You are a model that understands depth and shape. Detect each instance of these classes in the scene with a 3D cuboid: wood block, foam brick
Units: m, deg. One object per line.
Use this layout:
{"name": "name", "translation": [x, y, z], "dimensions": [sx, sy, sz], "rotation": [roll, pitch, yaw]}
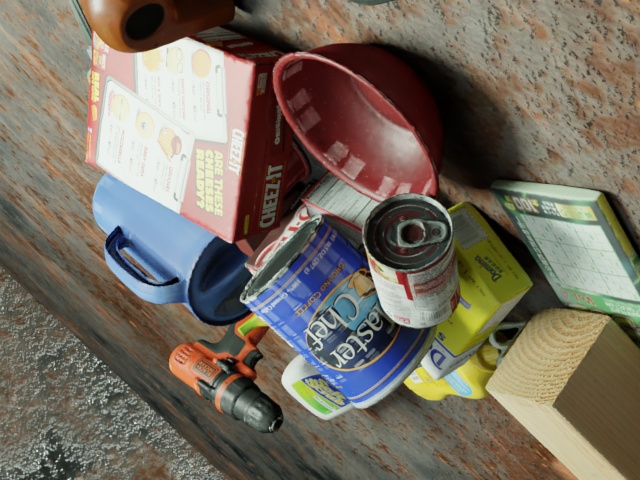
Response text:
{"name": "wood block", "translation": [0.249, 0.157, 0.893], "dimensions": [0.206, 0.090, 0.090], "rotation": [44, 163, -21]}
{"name": "foam brick", "translation": [-0.053, -0.020, 1.115], "dimensions": [0.053, 0.078, 0.051], "rotation": [31, 157, 53]}

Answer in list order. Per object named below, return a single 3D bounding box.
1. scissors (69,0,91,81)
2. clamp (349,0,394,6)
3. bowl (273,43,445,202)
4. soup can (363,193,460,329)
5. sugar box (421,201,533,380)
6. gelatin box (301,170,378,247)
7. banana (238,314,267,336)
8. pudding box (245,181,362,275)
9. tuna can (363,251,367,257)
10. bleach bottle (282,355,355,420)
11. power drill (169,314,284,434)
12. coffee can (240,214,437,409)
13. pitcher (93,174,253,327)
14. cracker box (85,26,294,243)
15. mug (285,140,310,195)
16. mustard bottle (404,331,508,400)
{"name": "scissors", "translation": [-0.233, -0.194, 1.187], "dimensions": [0.096, 0.016, 0.202], "rotation": [36, 159, 9]}
{"name": "clamp", "translation": [-0.008, -0.216, 0.709], "dimensions": [0.210, 0.036, 0.164], "rotation": [24, 152, 35]}
{"name": "bowl", "translation": [0.041, -0.099, 0.829], "dimensions": [0.162, 0.055, 0.162], "rotation": [35, 159, 16]}
{"name": "soup can", "translation": [0.074, 0.019, 0.833], "dimensions": [0.069, 0.068, 0.102], "rotation": [31, 160, 26]}
{"name": "sugar box", "translation": [0.115, 0.050, 0.946], "dimensions": [0.093, 0.048, 0.176], "rotation": [55, 152, 18]}
{"name": "gelatin box", "translation": [0.040, -0.036, 0.931], "dimensions": [0.089, 0.073, 0.030], "rotation": [28, 157, 32]}
{"name": "banana", "translation": [-0.023, 0.061, 1.228], "dimensions": [0.037, 0.069, 0.198], "rotation": [45, 138, -3]}
{"name": "pudding box", "translation": [-0.007, 0.001, 1.033], "dimensions": [0.090, 0.113, 0.039], "rotation": [18, 153, 48]}
{"name": "tuna can", "translation": [0.056, 0.020, 0.998], "dimensions": [0.034, 0.086, 0.086], "rotation": [40, 160, 1]}
{"name": "bleach bottle", "translation": [0.026, 0.173, 1.399], "dimensions": [0.102, 0.068, 0.251], "rotation": [42, 157, 1]}
{"name": "power drill", "translation": [-0.070, 0.132, 1.308], "dimensions": [0.185, 0.187, 0.057], "rotation": [28, 155, 35]}
{"name": "coffee can", "translation": [0.016, 0.062, 0.921], "dimensions": [0.140, 0.102, 0.103], "rotation": [43, 160, -9]}
{"name": "pitcher", "translation": [-0.176, -0.005, 1.272], "dimensions": [0.243, 0.145, 0.149], "rotation": [32, 178, 40]}
{"name": "cracker box", "translation": [-0.120, -0.115, 0.967], "dimensions": [0.214, 0.071, 0.164], "rotation": [27, 120, 34]}
{"name": "mug", "translation": [-0.079, -0.074, 1.057], "dimensions": [0.117, 0.081, 0.093], "rotation": [44, 160, -7]}
{"name": "mustard bottle", "translation": [0.137, 0.116, 1.083], "dimensions": [0.096, 0.058, 0.192], "rotation": [59, 158, -4]}
